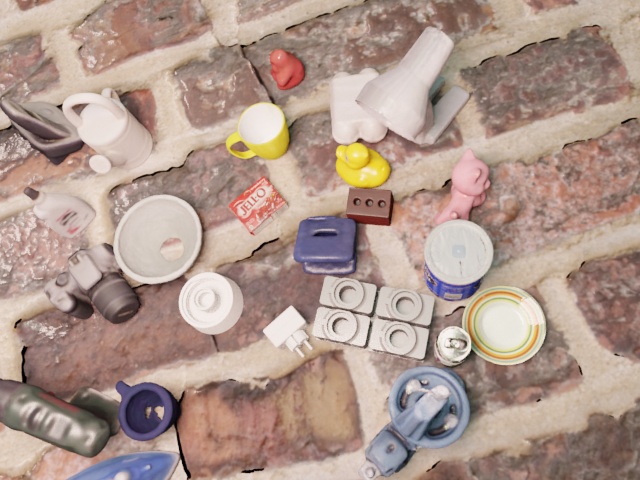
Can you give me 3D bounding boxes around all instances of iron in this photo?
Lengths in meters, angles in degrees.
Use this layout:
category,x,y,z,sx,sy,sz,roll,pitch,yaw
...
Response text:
category,x,y,z,sx,sy,sz,roll,pitch,yaw
iron,-0.360,0.410,0.907,0.258,0.141,0.118,-31,71,-1

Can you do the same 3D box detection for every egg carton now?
category,x,y,z,sx,sy,sz,roll,pitch,yaw
egg carton,0.073,-0.250,1.075,0.107,0.069,0.150,-6,72,7

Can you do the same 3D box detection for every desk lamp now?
category,x,y,z,sx,sy,sz,roll,pitch,yaw
desk lamp,0.164,-0.251,0.985,0.117,0.214,0.203,36,82,18

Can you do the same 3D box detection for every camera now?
category,x,y,z,sx,sy,sz,roll,pitch,yaw
camera,-0.403,0.093,1.032,0.143,0.101,0.136,-42,71,-5

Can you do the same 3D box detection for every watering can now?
category,x,y,z,sx,sy,sz,roll,pitch,yaw
watering can,-0.399,-0.209,1.074,0.101,0.194,0.172,-28,71,0

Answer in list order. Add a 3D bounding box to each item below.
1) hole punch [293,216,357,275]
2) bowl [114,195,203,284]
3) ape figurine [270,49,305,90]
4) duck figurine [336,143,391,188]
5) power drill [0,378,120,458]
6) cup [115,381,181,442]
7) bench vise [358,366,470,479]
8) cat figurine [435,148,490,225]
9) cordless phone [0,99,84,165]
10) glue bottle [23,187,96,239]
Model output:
category,x,y,z,sx,sy,sz,roll,pitch,yaw
hole punch,0.009,0.004,0.997,0.108,0.091,0.101,-1,73,9
bowl,-0.286,0.006,1.053,0.167,0.075,0.167,-3,73,9
ape figurine,-0.072,-0.340,1.114,0.076,0.092,0.078,6,74,11
duck figurine,0.075,-0.142,1.034,0.104,0.086,0.077,20,77,14
power drill,-0.421,0.278,0.922,0.229,0.208,0.076,19,77,14
cup,-0.284,0.279,0.959,0.117,0.095,0.092,35,82,17
bench vise,0.143,0.274,0.826,0.121,0.220,0.207,24,78,15
cat figurine,0.246,-0.083,0.971,0.067,0.118,0.128,23,78,15
cordless phone,-0.562,-0.241,1.114,0.147,0.185,0.094,37,82,18
glue bottle,-0.487,-0.059,1.054,0.037,0.173,0.078,38,83,18
